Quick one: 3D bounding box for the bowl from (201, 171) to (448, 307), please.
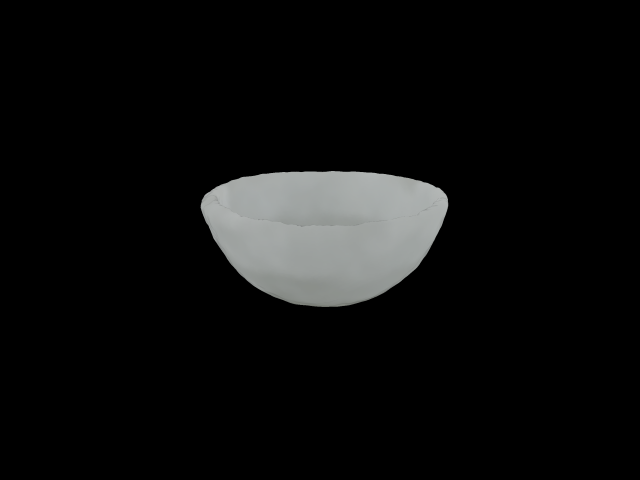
[{"bbox_3d":[0.004,0.001,0.400,0.167,0.075,0.167,0,18,0],"label":"bowl"}]
